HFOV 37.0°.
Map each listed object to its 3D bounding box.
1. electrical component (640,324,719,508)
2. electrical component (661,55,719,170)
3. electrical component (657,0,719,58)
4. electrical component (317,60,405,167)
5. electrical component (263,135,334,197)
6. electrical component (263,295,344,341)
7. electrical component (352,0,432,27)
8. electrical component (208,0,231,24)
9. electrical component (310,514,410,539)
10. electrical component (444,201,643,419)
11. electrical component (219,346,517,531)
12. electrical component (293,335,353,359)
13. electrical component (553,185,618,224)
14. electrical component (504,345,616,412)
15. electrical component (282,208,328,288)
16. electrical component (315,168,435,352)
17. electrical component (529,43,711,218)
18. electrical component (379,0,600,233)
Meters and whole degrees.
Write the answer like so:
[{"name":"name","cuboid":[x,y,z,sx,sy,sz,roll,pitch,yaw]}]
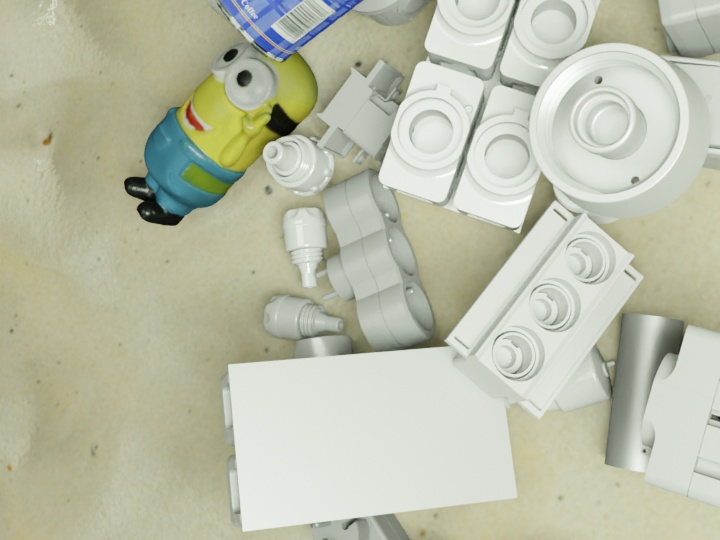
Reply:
[{"name":"electrical component","cuboid":[0.215,0.086,0.635,0.062,0.150,0.089,16,90,26]},{"name":"electrical component","cuboid":[0.225,-0.103,0.706,0.096,0.061,0.061,13,89,28]},{"name":"electrical component","cuboid":[0.221,-0.182,0.699,0.061,0.096,0.061,-10,79,25]},{"name":"electrical component","cuboid":[0.010,-0.115,0.826,0.064,0.042,0.081,41,102,21]},{"name":"electrical component","cuboid":[-0.053,-0.085,0.841,0.048,0.062,0.048,-4,81,26]},{"name":"electrical component","cuboid":[-0.042,0.039,0.835,0.061,0.035,0.035,7,86,25]},{"name":"electrical component","cuboid":[0.020,-0.232,0.831,0.080,0.051,0.080,-4,81,26]},{"name":"electrical component","cuboid":[-0.083,-0.211,0.884,0.081,0.043,0.043,42,102,25]},{"name":"electrical component","cuboid":[-0.010,0.188,0.775,0.047,0.076,0.083,-41,68,16]},{"name":"electrical component","cuboid":[0.119,0.027,0.714,0.079,0.063,0.121,40,75,-3]},{"name":"electrical component","cuboid":[0.003,0.113,0.735,0.186,0.060,0.105,-3,79,-15]},{"name":"electrical component","cuboid":[-0.032,0.088,0.797,0.043,0.079,0.077,-11,78,25]},{"name":"electrical component","cuboid":[0.160,-0.057,0.735,0.045,0.055,0.045,-4,82,26]},{"name":"electrical component","cuboid":[0.136,0.078,0.737,0.078,0.040,0.040,-21,74,22]},{"name":"electrical component","cuboid":[-0.042,-0.017,0.842,0.035,0.035,0.061,-9,82,25]},{"name":"electrical component","cuboid":[0.000,0.000,0.809,0.074,0.052,0.138,-24,73,22]},{"name":"electrical component","cuboid":[0.158,-0.089,0.670,0.108,0.060,0.108,-2,86,27]},{"name":"electrical component","cuboid":[0.093,-0.132,0.757,0.105,0.060,0.186,19,92,7]}]
